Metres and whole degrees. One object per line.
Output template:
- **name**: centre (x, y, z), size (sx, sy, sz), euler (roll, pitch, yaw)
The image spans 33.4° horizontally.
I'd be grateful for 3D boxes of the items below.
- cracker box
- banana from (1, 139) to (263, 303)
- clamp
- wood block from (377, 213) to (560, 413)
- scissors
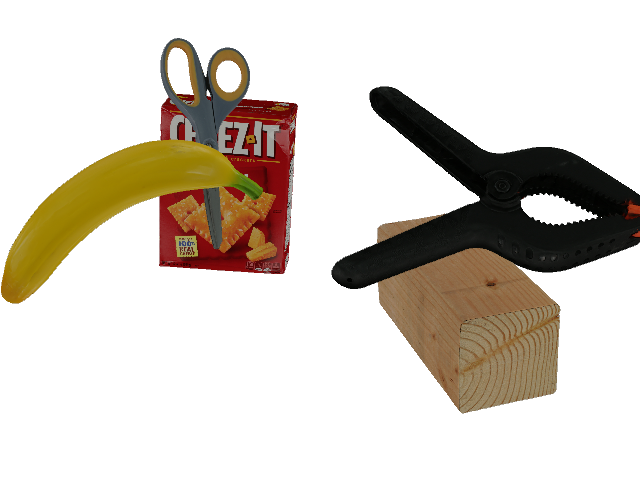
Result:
- **cracker box**: centre (-0.118, -0.068, 1.345), size (0.164, 0.214, 0.072), euler (5, 22, 2)
- **banana**: centre (-0.142, -0.021, 0.730), size (0.198, 0.069, 0.037), euler (-23, 10, 5)
- **clamp**: centre (0.113, -0.019, 0.715), size (0.210, 0.164, 0.036), euler (15, -30, 10)
- **wood block**: centre (0.127, 0.058, 0.970), size (0.090, 0.090, 0.206), euler (-9, 25, -13)
- **scissors**: centre (-0.092, -0.100, 1.014), size (0.096, 0.202, 0.016), euler (-19, -2, -25)
